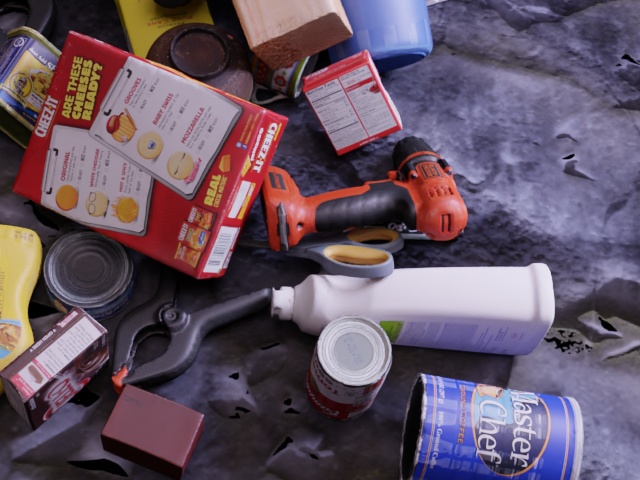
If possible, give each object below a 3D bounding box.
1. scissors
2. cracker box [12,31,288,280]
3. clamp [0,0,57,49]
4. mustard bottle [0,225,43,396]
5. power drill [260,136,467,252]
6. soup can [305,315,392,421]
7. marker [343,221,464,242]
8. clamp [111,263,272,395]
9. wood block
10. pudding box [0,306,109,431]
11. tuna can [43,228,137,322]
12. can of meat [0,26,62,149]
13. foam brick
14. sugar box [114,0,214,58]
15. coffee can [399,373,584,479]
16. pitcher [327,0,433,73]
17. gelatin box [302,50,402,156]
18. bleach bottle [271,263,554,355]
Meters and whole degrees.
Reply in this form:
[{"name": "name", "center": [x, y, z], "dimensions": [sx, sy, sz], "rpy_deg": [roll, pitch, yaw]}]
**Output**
[{"name": "scissors", "center": [-0.007, 0.001, 1.025], "dimensions": [0.202, 0.016, 0.096], "rpy_deg": [14, 30, 36]}, {"name": "cracker box", "center": [-0.159, -0.079, 0.992], "dimensions": [0.214, 0.072, 0.164], "rpy_deg": [24, 96, 18]}, {"name": "clamp", "center": [-0.325, -0.270, 1.141], "dimensions": [0.164, 0.036, 0.210], "rpy_deg": [-18, 64, -14]}, {"name": "mustard bottle", "center": [-0.306, 0.082, 0.960], "dimensions": [0.096, 0.058, 0.191], "rpy_deg": [0, 64, -5]}, {"name": "power drill", "center": [0.036, -0.049, 1.031], "dimensions": [0.187, 0.057, 0.184], "rpy_deg": [-8, 26, -4]}, {"name": "soup can", "center": [0.024, 0.116, 0.958], "dimensions": [0.068, 0.102, 0.068], "rpy_deg": [2, 64, -5]}, {"name": "marker", "center": [0.084, -0.010, 1.072], "dimensions": [0.121, 0.020, 0.020], "rpy_deg": [2, 64, -6]}, {"name": "clamp", "center": [-0.141, 0.068, 0.999], "dimensions": [0.120, 0.039, 0.171], "rpy_deg": [38, 63, 24]}, {"name": "wood block", "center": [-0.051, -0.283, 1.037], "dimensions": [0.090, 0.090, 0.206], "rpy_deg": [-22, 80, 11]}, {"name": "pudding box", "center": [-0.228, 0.112, 0.925], "dimensions": [0.039, 0.114, 0.090], "rpy_deg": [42, 67, 10]}, {"name": "tuna can", "center": [-0.217, 0.032, 1.009], "dimensions": [0.086, 0.034, 0.086], "rpy_deg": [2, 64, -5]}, {"name": "can of meat", "center": [-0.283, -0.144, 1.054], "dimensions": [0.102, 0.058, 0.084], "rpy_deg": [43, 61, -34]}, {"name": "foam brick", "center": [-0.147, 0.170, 0.941], "dimensions": [0.078, 0.051, 0.053], "rpy_deg": [22, 63, 4]}, {"name": "sugar box", "center": [-0.156, -0.210, 1.127], "dimensions": [0.093, 0.048, 0.176], "rpy_deg": [-14, 66, -14]}, {"name": "coffee can", "center": [0.148, 0.179, 0.941], "dimensions": [0.140, 0.103, 0.103], "rpy_deg": [10, 64, -2]}, {"name": "pitcher", "center": [0.041, -0.300, 1.125], "dimensions": [0.149, 0.145, 0.243], "rpy_deg": [-10, 88, -54]}, {"name": "gelatin box", "center": [0.032, -0.138, 1.078], "dimensions": [0.073, 0.089, 0.030], "rpy_deg": [-22, 33, 14]}, {"name": "bleach bottle", "center": [0.081, 0.061, 0.990], "dimensions": [0.250, 0.103, 0.068], "rpy_deg": [3, 60, -5]}]
